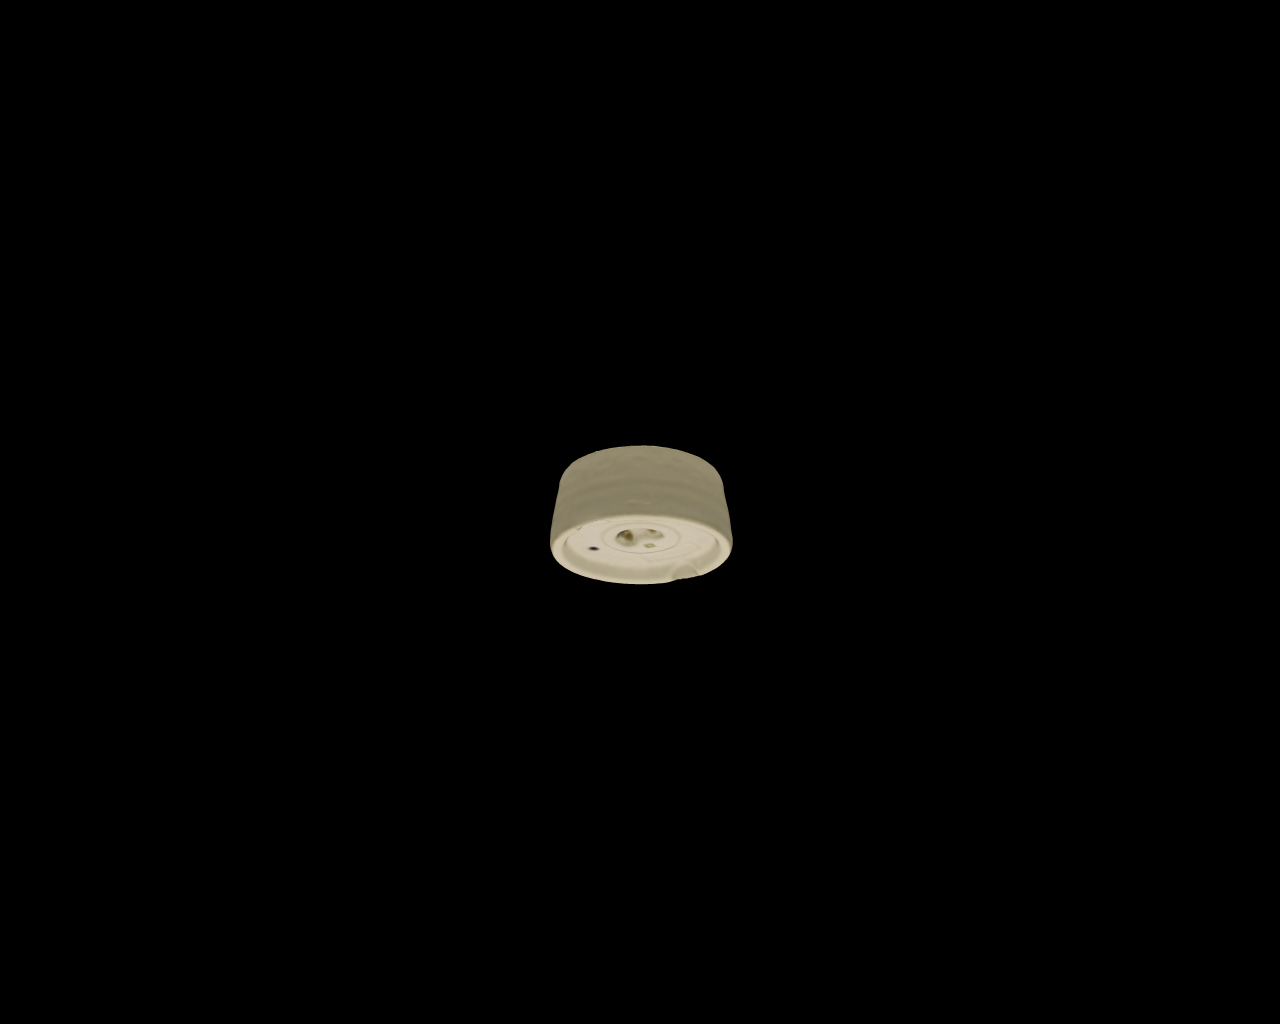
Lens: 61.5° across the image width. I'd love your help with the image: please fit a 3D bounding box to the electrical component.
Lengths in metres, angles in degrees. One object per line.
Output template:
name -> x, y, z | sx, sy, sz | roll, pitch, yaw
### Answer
electrical component -> 0.001, -0.003, 0.650 | 0.108, 0.060, 0.108 | 0, -25, 0
